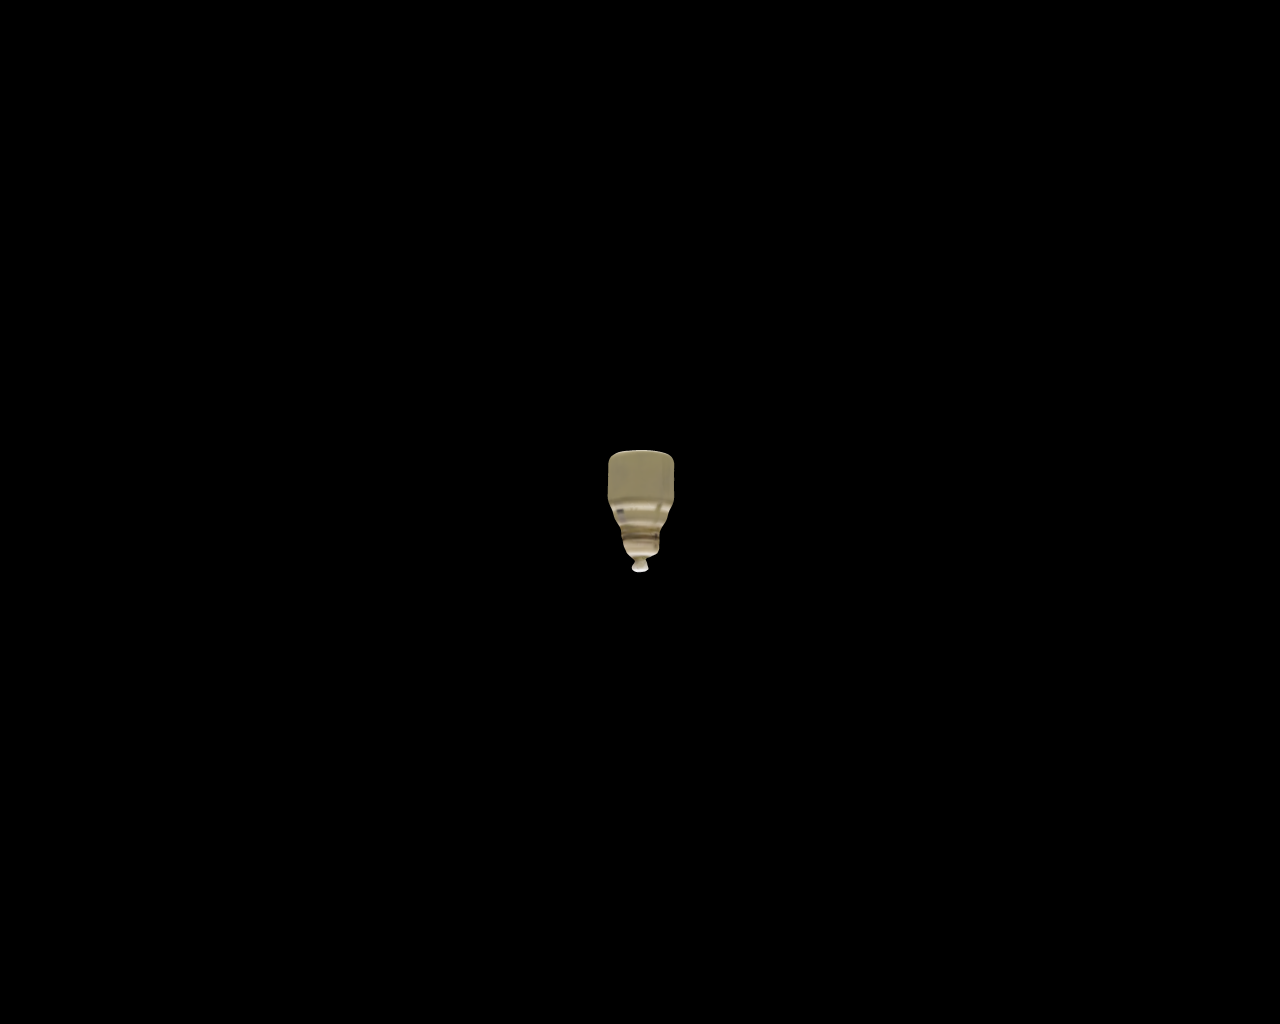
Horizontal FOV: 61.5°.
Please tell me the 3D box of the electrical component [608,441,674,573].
[{"bbox_3d":[0.001,-0.003,0.650,0.040,0.078,0.040,0,-7,0],"label":"electrical component"}]
